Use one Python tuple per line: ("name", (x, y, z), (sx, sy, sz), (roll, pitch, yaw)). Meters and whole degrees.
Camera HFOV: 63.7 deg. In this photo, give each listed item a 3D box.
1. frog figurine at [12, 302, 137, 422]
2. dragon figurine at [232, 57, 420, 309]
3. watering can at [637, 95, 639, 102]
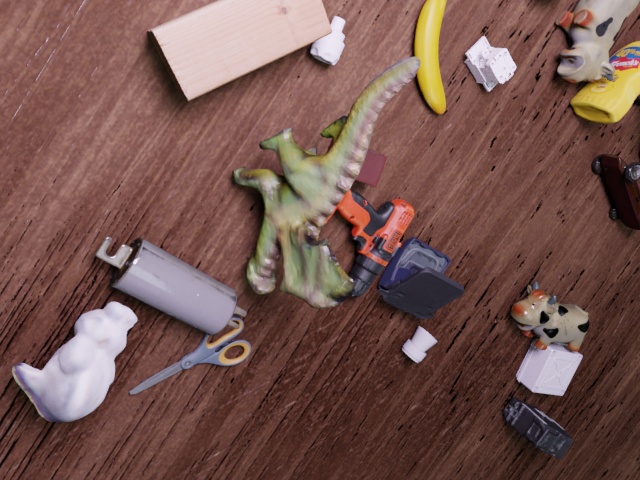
("frog figurine", (-0.318, 0.168, 0.713), (0.161, 0.124, 0.134), (-32, 152, -20))
("dragon figurine", (0.002, -0.034, 0.676), (0.122, 0.405, 0.246), (-1, 72, -39))
("watering can", (0.684, -0.349, 0.902), (0.104, 0.227, 0.345), (20, 101, -10))
